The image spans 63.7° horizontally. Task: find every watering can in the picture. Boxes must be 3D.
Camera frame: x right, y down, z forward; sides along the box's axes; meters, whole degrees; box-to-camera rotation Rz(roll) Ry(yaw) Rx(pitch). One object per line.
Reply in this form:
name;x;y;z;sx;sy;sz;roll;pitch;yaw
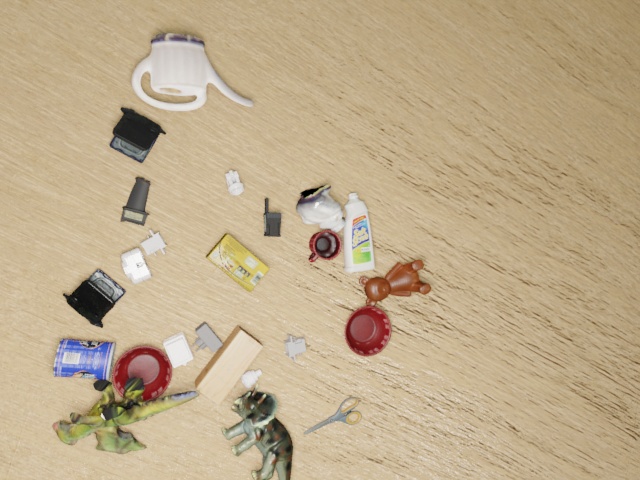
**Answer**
watering can;-0.370;-0.489;1.512;0.348;0.224;0.104;-2;0;-16

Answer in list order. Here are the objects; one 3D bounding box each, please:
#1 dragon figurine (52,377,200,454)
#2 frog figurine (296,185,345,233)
dragon figurine;-0.538;0.507;1.430;0.410;0.237;0.125;1;38;-6
frog figurine;0.005;-0.081;1.612;0.136;0.158;0.125;-20;17;18
